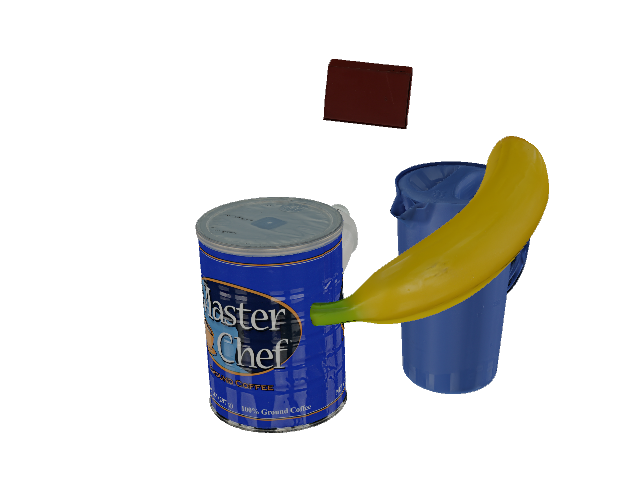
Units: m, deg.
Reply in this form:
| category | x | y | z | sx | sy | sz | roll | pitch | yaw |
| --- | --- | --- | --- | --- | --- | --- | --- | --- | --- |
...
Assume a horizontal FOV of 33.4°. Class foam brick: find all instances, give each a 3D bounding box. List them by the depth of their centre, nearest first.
| category | x | y | z | sx | sy | sz | roll | pitch | yaw |
| --- | --- | --- | --- | --- | --- | --- | --- | --- | --- |
| foam brick | 0.044 | -0.135 | 0.978 | 0.078 | 0.051 | 0.053 | 7 | 17 | 5 |

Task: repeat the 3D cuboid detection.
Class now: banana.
| category | x | y | z | sx | sy | sz | roll | pitch | yaw |
| --- | --- | --- | --- | --- | --- | --- | --- | --- | --- |
| banana | 0.078 | -0.009 | 0.561 | 0.070 | 0.037 | 0.197 | 19 | 39 | 35 |

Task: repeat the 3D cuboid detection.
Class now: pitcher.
| category | x | y | z | sx | sy | sz | roll | pitch | yaw |
| --- | --- | --- | --- | --- | --- | --- | --- | --- | --- |
| pitcher | 0.156 | 0.040 | 1.182 | 0.149 | 0.243 | 0.145 | 4 | 24 | 10 |

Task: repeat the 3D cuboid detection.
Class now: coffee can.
| category | x | y | z | sx | sy | sz | roll | pitch | yaw |
| --- | --- | --- | --- | --- | --- | --- | --- | --- | --- |
| coffee can | -0.033 | 0.051 | 0.764 | 0.103 | 0.140 | 0.103 | -2 | 21 | 0 |

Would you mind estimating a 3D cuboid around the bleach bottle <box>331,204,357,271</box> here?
| category | x | y | z | sx | sy | sz | roll | pitch | yaw |
| --- | --- | --- | --- | --- | --- | --- | --- | --- | --- |
| bleach bottle | -0.021 | 0.027 | 1.298 | 0.103 | 0.068 | 0.250 | 6 | 32 | 17 |
